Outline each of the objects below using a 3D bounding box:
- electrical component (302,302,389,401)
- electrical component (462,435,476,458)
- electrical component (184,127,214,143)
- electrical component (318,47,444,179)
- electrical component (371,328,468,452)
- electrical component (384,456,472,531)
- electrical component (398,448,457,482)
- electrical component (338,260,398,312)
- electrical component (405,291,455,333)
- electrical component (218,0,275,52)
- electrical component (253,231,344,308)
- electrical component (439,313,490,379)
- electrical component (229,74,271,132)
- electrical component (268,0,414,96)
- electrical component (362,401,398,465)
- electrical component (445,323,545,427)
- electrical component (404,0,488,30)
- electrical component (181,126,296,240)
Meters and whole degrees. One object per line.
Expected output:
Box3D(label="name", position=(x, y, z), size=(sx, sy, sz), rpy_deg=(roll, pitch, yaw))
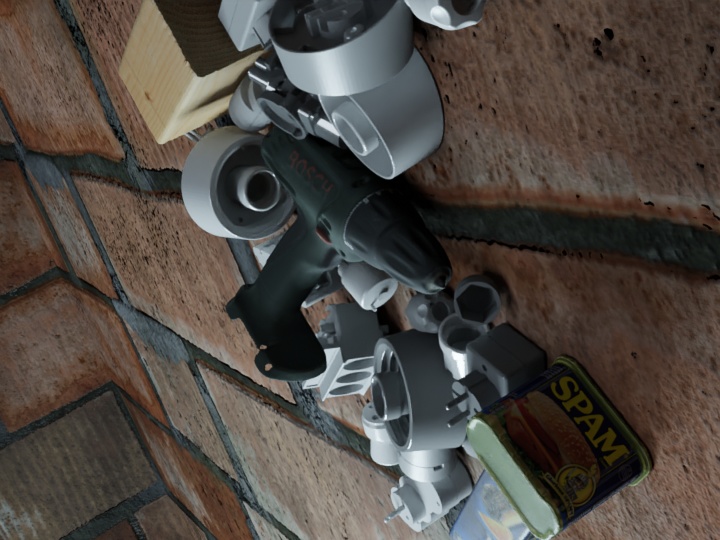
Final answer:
Box3D(label="electrical component", position=(-0.012, 0.077, 1.043), size=(0.121, 0.079, 0.063), rpy_deg=(116, 145, -64))
Box3D(label="electrical component", position=(0.102, 0.142, 0.911), size=(0.061, 0.035, 0.035), rpy_deg=(9, 124, 66))
Box3D(label="electrical component", position=(-0.150, -0.122, 1.116), size=(0.079, 0.044, 0.077), rpy_deg=(37, 164, -15))
Box3D(label="electrical component", position=(0.016, -0.118, 0.780), size=(0.099, 0.064, 0.099), rpy_deg=(49, 168, 14))
Box3D(label="electrical component", position=(0.043, 0.103, 0.914), size=(0.108, 0.060, 0.108), rpy_deg=(171, 90, -74))
Box3D(label="electrical component", position=(0.055, 0.226, 1.063), size=(0.052, 0.074, 0.138), rpy_deg=(56, 158, 15))
Box3D(label="electrical component", position=(0.062, 0.160, 0.995), size=(0.055, 0.055, 0.047), rpy_deg=(41, 147, 41))
Box3D(label="electrical component", position=(0.000, 0.000, 0.958), size=(0.078, 0.040, 0.040), rpy_deg=(49, 155, 29))
Box3D(label="electrical component", position=(0.054, 0.034, 0.887), size=(0.035, 0.035, 0.061), rpy_deg=(64, 161, -7))
Box3D(label="electrical component", position=(-0.070, -0.201, 0.860), size=(0.075, 0.047, 0.083), rpy_deg=(59, 158, 7))
Box3D(label="electrical component", position=(-0.056, -0.006, 1.054), size=(0.089, 0.056, 0.050), rpy_deg=(22, 136, 58))
Box3D(label="electrical component", position=(0.083, 0.061, 0.849), size=(0.040, 0.040, 0.046), rpy_deg=(47, 160, 33))
Box3D(label="electrical component", position=(-0.088, -0.156, 0.961), size=(0.043, 0.043, 0.081), rpy_deg=(62, 159, 0))
Box3D(label="electrical component", position=(-0.011, -0.164, 0.711), size=(0.099, 0.099, 0.064), rpy_deg=(42, 158, 40))
Box3D(label="electrical component", position=(0.028, 0.162, 1.087), size=(0.045, 0.045, 0.055), rpy_deg=(33, 145, 50))
Box3D(label="electrical component", position=(0.095, 0.091, 0.804), size=(0.047, 0.077, 0.065), rpy_deg=(40, 150, 43))
Box3D(label="electrical component", position=(0.046, -0.169, 0.644), size=(0.062, 0.043, 0.043), rpy_deg=(36, 147, 51))
Box3D(label="electrical component", position=(-0.107, -0.080, 1.015), size=(0.060, 0.108, 0.108), rpy_deg=(18, 132, 52))
